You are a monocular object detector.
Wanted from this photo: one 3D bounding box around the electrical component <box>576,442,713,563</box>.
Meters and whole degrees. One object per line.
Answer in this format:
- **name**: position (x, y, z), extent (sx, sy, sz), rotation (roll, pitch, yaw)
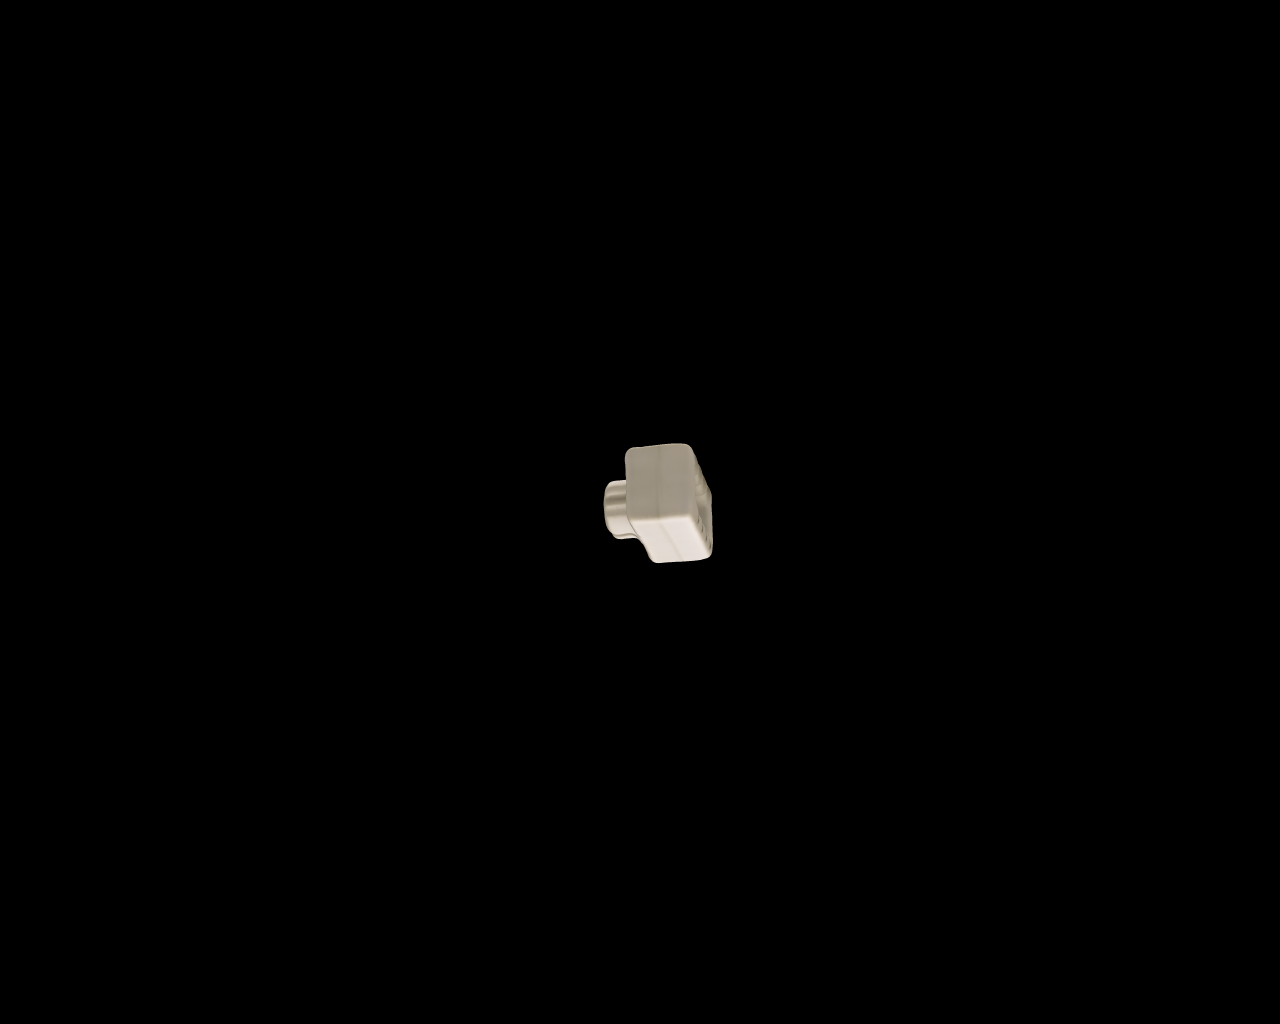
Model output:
- **electrical component**: position (0.001, -0.003, 0.650), extent (0.076, 0.047, 0.083), rotation (-4, -20, 11)
